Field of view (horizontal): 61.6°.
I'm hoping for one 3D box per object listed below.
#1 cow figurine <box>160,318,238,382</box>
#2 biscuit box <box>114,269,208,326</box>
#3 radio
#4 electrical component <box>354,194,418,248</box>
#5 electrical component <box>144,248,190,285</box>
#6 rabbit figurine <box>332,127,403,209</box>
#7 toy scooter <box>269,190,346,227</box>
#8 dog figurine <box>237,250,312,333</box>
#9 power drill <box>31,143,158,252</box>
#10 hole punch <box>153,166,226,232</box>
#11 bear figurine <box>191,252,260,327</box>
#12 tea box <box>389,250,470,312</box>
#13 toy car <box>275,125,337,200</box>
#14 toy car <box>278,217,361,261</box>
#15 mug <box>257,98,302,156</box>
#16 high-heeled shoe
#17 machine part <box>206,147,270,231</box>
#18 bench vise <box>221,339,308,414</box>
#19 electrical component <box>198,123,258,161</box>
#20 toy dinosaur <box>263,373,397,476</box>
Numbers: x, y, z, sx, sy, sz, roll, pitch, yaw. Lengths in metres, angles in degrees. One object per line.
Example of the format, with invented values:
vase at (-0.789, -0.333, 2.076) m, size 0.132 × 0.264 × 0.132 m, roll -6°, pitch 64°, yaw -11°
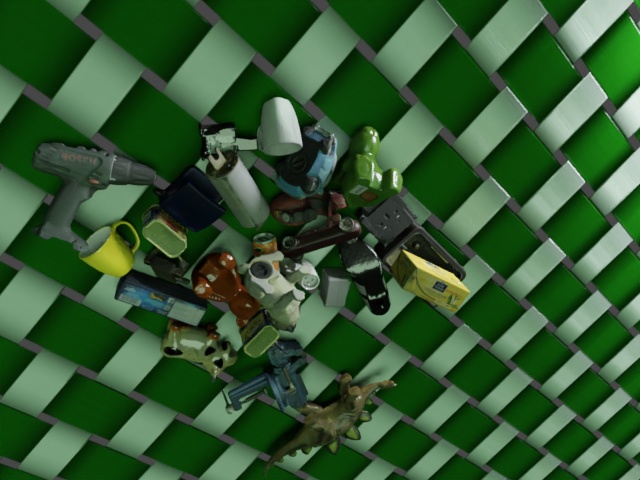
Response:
cow figurine at (-0.293, 0.269, 1.313) m, size 0.195 × 0.086 × 0.127 m, roll 20°, pitch 102°, yaw -25°
biscuit box at (-0.364, 0.132, 1.239) m, size 0.202 × 0.063 × 0.059 m, roll 25°, pitch 107°, yaw -24°
radio at (0.259, 0.057, 1.367) m, size 0.131 × 0.073 × 0.229 m, roll -45°, pitch 119°, yaw 9°
electrical component at (0.152, -0.065, 1.289) m, size 0.115 × 0.058 × 0.134 m, roll -44°, pitch 119°, yaw 6°
electrical component at (-0.340, 0.058, 1.203) m, size 0.102 × 0.045 × 0.078 m, roll 19°, pitch 155°, yaw 13°
rabbit figurine at (0.102, -0.161, 1.188) m, size 0.121 × 0.170 × 0.159 m, roll 12°, pitch 152°, yaw -18°
toy scooter at (-0.018, -0.066, 1.197) m, size 0.184 × 0.135 × 0.075 m, roll -9°, pitch 118°, yaw -10°
dog figurine at (-0.117, 0.131, 1.236) m, size 0.172 × 0.121 × 0.190 m, roll 28°, pitch 137°, yaw 2°
power drill at (-0.468, -0.082, 1.078) m, size 0.232 × 0.086 × 0.207 m, roll 20°, pitch 97°, yaw -19°
hole punch at (-0.272, -0.078, 1.151) m, size 0.116 × 0.092 × 0.142 m, roll -43°, pitch 122°, yaw 12°
bear figurine at (-0.203, 0.120, 1.242) m, size 0.120 × 0.132 × 0.195 m, roll -48°, pitch 113°, yaw -12°
tea box at (0.262, 0.099, 1.292) m, size 0.169 × 0.098 × 0.068 m, roll 23°, pitch 107°, yaw -25°
toy car at (-0.017, -0.163, 1.176) m, size 0.161 × 0.109 × 0.103 m, roll -61°, pitch 150°, yaw 6°
toy car at (-0.003, -0.004, 1.255) m, size 0.202 × 0.053 × 0.089 m, roll -17°, pitch 160°, yaw 6°
mug at (-0.091, -0.235, 1.125) m, size 0.081 × 0.110 × 0.107 m, roll 1°, pitch 80°, yaw -41°
high-heeled shoe at (0.111, 0.079, 1.360) m, size 0.086 × 0.145 × 0.248 m, roll -25°, pitch 91°, yaw 0°
machine part at (-0.171, -0.104, 1.142) m, size 0.079 × 0.079 × 0.243 m, roll -30°, pitch 138°, yaw 0°
bench vise at (-0.139, 0.363, 1.380) m, size 0.241 × 0.129 × 0.223 m, roll -25°, pitch 121°, yaw -11°
electrical component at (-0.193, -0.208, 1.130) m, size 0.119 × 0.048 × 0.074 m, roll -8°, pitch 118°, yaw -12°
toy dinosaur at (0.012, 0.519, 1.508) m, size 0.471 × 0.105 × 0.198 m, roll -29°, pitch 123°, yaw 5°
